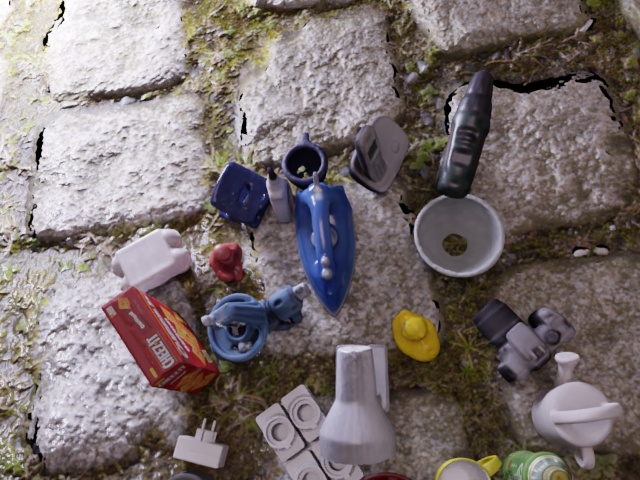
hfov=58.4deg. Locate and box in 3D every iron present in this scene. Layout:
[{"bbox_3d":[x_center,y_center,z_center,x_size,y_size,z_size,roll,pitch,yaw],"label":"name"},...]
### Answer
[{"bbox_3d":[0.010,0.004,1.079,0.118,0.141,0.258,-8,71,3],"label":"iron"}]

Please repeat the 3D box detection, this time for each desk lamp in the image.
[{"bbox_3d":[0.062,0.261,0.948,0.118,0.214,0.203,-2,71,5],"label":"desk lamp"}]

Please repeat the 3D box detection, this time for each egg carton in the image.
[{"bbox_3d":[-0.334,0.045,1.138,0.150,0.069,0.107,-31,71,-5],"label":"egg carton"}]

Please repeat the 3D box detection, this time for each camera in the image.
[{"bbox_3d":[0.352,0.160,1.013,0.143,0.101,0.136,-39,72,-8],"label":"camera"}]

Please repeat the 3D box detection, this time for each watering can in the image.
[{"bbox_3d":[0.409,0.272,0.919,0.101,0.194,0.172,-28,71,-4],"label":"watering can"}]

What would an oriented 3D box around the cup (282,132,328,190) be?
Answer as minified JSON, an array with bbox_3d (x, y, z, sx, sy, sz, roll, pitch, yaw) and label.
[{"bbox_3d":[-0.026,-0.149,1.159,0.091,0.095,0.118,-4,71,5],"label":"cup"}]

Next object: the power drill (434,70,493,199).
[{"bbox_3d":[0.269,-0.170,1.077,0.075,0.208,0.230,14,73,11],"label":"power drill"}]

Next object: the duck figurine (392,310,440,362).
[{"bbox_3d":[0.175,0.169,1.035,0.077,0.086,0.104,-36,71,-6],"label":"duck figurine"}]

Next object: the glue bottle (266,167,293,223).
[{"bbox_3d":[-0.081,-0.097,1.106,0.037,0.173,0.078,-7,71,4],"label":"glue bottle"}]

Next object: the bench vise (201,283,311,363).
[{"bbox_3d":[-0.124,0.124,1.010,0.121,0.220,0.207,40,79,17],"label":"bench vise"}]

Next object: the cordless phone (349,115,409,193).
[{"bbox_3d":[0.113,-0.189,1.111,0.094,0.185,0.148,21,75,13],"label":"cordless phone"}]

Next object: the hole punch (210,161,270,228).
[{"bbox_3d":[-0.155,-0.092,1.155,0.101,0.091,0.109,19,74,12],"label":"hole punch"}]

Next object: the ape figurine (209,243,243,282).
[{"bbox_3d":[-0.184,0.036,1.114,0.076,0.092,0.078,30,77,15],"label":"ape figurine"}]

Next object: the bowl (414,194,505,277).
[{"bbox_3d":[0.261,0.000,1.090,0.167,0.075,0.167,-2,71,5],"label":"bowl"}]
